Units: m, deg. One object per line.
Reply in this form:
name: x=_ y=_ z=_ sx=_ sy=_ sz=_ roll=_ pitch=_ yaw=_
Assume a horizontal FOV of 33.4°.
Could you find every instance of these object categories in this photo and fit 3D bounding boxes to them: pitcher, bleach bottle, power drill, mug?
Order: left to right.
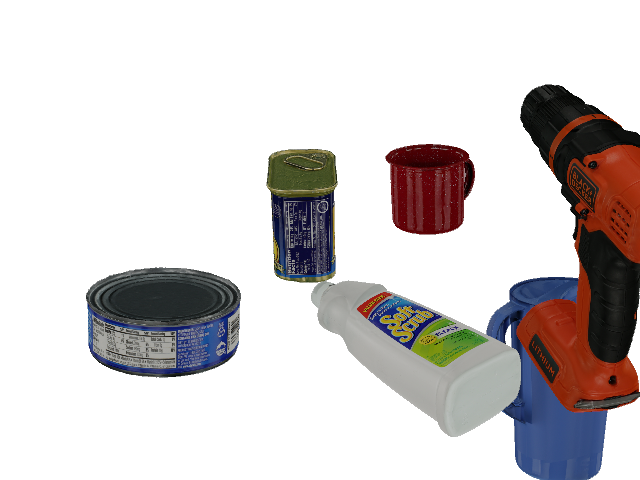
bleach bottle: x=0.072 y=0.098 z=1.045 sx=0.102 sy=0.068 sz=0.251 roll=-23 pitch=31 yaw=-32
mug: x=0.130 y=-0.060 z=1.212 sx=0.117 sy=0.081 sz=0.093 roll=-19 pitch=27 yaw=-36
pitcher: x=0.291 y=0.175 z=1.331 sx=0.149 sy=0.243 sz=0.144 roll=4 pitch=15 yaw=20
power drill: x=0.176 y=0.006 z=0.719 sx=0.057 sy=0.188 sz=0.184 roll=-8 pitch=35 yaw=-11

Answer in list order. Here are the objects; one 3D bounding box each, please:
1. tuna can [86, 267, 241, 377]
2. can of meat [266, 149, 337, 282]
tuna can: x=-0.088 y=0.045 z=0.600 sx=0.086 sy=0.034 sz=0.086 roll=2 pitch=18 yaw=-1
can of meat: x=-0.015 y=-0.022 z=0.903 sx=0.057 sy=0.084 sz=0.102 roll=-2 pitch=23 yaw=0
